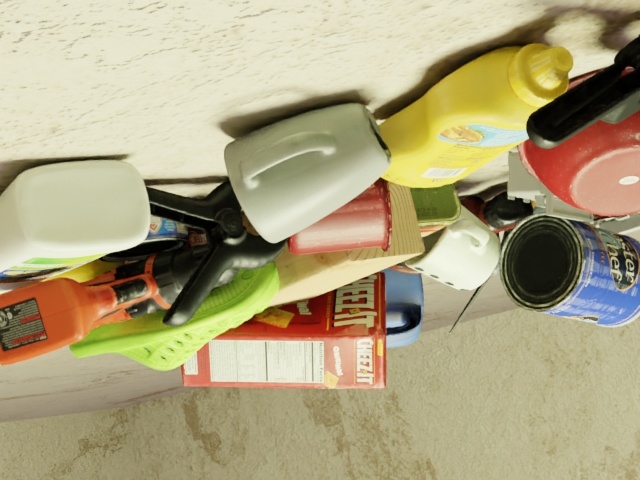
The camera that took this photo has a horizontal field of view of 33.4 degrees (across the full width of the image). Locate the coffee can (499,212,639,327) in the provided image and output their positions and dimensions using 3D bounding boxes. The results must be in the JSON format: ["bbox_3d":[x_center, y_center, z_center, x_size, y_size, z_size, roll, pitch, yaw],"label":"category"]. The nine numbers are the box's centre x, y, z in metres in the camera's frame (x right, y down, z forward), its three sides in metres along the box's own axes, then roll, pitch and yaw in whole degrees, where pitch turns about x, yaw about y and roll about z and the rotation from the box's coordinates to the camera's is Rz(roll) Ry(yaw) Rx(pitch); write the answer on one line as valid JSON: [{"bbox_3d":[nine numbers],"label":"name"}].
[{"bbox_3d":[0.271,0.033,1.117,0.140,0.103,0.103,13,156,-42],"label":"coffee can"}]

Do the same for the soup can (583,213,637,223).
[{"bbox_3d":[0.321,-0.059,1.149,0.102,0.068,0.069,-9,170,-16],"label":"soup can"}]

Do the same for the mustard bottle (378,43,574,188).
[{"bbox_3d":[0.115,-0.090,0.756,0.096,0.058,0.192,-1,166,-24],"label":"mustard bottle"}]

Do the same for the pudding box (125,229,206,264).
[{"bbox_3d":[-0.137,0.019,1.125,0.090,0.039,0.113,-17,167,29],"label":"pudding box"}]

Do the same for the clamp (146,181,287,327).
[{"bbox_3d":[-0.089,-0.015,0.892,0.171,0.120,0.039,-31,-171,-39],"label":"clamp"}]

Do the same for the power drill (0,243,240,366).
[{"bbox_3d":[-0.179,0.050,0.914,0.185,0.057,0.187,-20,178,26],"label":"power drill"}]

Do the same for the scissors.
[{"bbox_3d":[0.212,0.021,1.276,0.202,0.016,0.096,-55,-178,14],"label":"scissors"}]

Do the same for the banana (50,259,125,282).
[{"bbox_3d":[-0.286,0.036,1.061,0.197,0.037,0.070,-7,-174,-18],"label":"banana"}]

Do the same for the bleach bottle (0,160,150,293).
[{"bbox_3d":[-0.228,0.002,0.860,0.102,0.068,0.251,-6,171,-31],"label":"bleach bottle"}]

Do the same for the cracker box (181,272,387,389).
[{"bbox_3d":[-0.034,0.092,1.161,0.214,0.072,0.164,0,-157,3],"label":"cracker box"}]

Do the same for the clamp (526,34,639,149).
[{"bbox_3d":[0.210,-0.111,0.709,0.165,0.036,0.209,-40,168,10],"label":"clamp"}]

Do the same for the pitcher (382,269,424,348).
[{"bbox_3d":[0.003,0.075,1.320,0.242,0.145,0.149,-7,171,-13],"label":"pitcher"}]

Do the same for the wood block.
[{"bbox_3d":[-0.007,0.001,1.028,0.090,0.090,0.207,-5,167,-36],"label":"wood block"}]

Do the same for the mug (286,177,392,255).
[{"bbox_3d":[0.012,-0.035,0.865,0.081,0.093,0.117,-6,163,-5],"label":"mug"}]

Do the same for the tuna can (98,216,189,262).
[{"bbox_3d":[-0.163,-0.006,0.968,0.086,0.034,0.086,-12,170,-2],"label":"tuna can"}]

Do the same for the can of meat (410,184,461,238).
[{"bbox_3d":[0.078,-0.027,1.072,0.101,0.057,0.084,-6,165,-36],"label":"can of meat"}]

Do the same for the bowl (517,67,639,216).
[{"bbox_3d":[0.244,-0.068,0.866,0.162,0.055,0.162,-2,145,-1],"label":"bowl"}]
